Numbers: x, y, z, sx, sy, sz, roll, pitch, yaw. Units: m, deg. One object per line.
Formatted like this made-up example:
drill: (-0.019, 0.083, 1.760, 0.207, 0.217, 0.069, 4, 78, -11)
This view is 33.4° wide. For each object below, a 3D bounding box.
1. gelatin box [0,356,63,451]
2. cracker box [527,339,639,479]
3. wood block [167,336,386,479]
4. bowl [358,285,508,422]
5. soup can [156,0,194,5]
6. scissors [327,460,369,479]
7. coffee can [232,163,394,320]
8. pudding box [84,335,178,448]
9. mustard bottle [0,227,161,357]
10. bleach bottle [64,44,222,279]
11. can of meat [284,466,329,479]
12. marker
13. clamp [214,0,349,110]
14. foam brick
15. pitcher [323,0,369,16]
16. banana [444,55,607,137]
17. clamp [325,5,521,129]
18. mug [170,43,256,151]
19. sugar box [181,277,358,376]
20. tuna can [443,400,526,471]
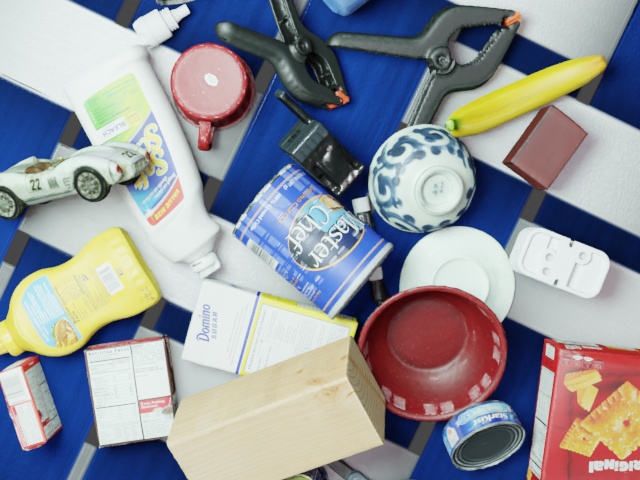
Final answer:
gelatin box: (-0.313, 0.176, 1.154, 0.030, 0.073, 0.089, -17, 93, 0)
cracker box: (0.320, 0.225, 1.173, 0.164, 0.072, 0.214, 7, 93, -2)
wood block: (-0.044, 0.190, 1.121, 0.206, 0.090, 0.091, -23, 110, 14)
bowl: (0.119, 0.114, 1.160, 0.162, 0.055, 0.162, 0, 110, 0)
soup can: (-0.154, -0.311, 1.143, 0.068, 0.068, 0.102, -14, 92, -1)
scissors: (0.060, 0.264, 1.195, 0.096, 0.016, 0.202, -34, 93, -1)
coffee can: (-0.007, 0.001, 1.132, 0.140, 0.103, 0.103, 40, 90, 5)
pudding box: (-0.206, 0.166, 1.174, 0.090, 0.039, 0.113, -8, 91, -1)
mustard bottle: (-0.276, 0.071, 1.158, 0.191, 0.058, 0.096, -31, 92, -1)
bleach bottle: (-0.173, -0.077, 1.153, 0.102, 0.068, 0.251, -29, 94, 7)
can of meat: (-0.041, 0.280, 1.152, 0.102, 0.084, 0.057, -31, 95, 8)
marker: (0.056, 0.013, 1.184, 0.020, 0.020, 0.121, -11, 92, -1)
clamp: (-0.037, -0.200, 1.135, 0.171, 0.039, 0.120, 52, 58, -16)
foam brick: (0.246, -0.101, 1.169, 0.051, 0.053, 0.078, 36, 92, -3)
pitcher: (0.077, -0.359, 1.127, 0.243, 0.149, 0.145, -40, 108, 3)
banana: (0.215, -0.151, 1.159, 0.197, 0.070, 0.037, -25, 103, -10)
clamp: (0.120, -0.201, 1.165, 0.210, 0.036, 0.164, -37, 103, -1)
mug: (-0.118, -0.154, 1.142, 0.093, 0.081, 0.117, 10, 92, -2)
sugar box: (-0.055, 0.108, 1.172, 0.176, 0.048, 0.093, 17, 94, 1)
tuna can: (0.178, 0.213, 1.164, 0.086, 0.086, 0.034, -21, 49, -1)
